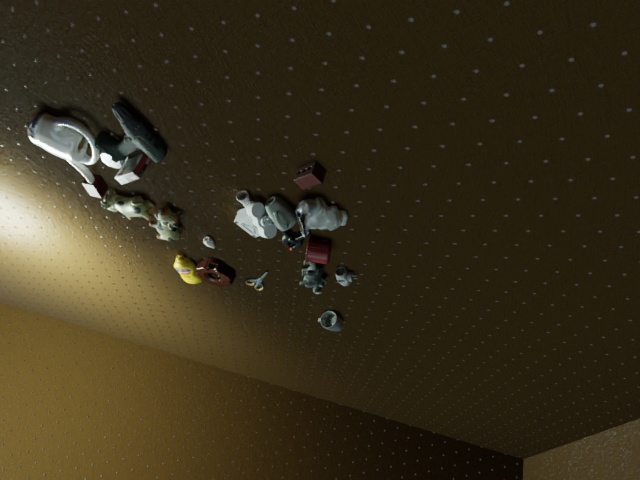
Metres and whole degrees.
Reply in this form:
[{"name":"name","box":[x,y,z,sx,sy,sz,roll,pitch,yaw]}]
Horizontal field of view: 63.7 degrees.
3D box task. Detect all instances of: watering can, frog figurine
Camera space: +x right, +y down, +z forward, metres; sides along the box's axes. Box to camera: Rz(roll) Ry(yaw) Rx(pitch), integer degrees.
[{"name":"watering can","box":[-0.843,-0.308,1.709,0.223,0.106,0.341,26,149,-11]},{"name":"frog figurine","box":[0.005,-0.084,1.666,0.160,0.125,0.134,-19,137,-9]}]
